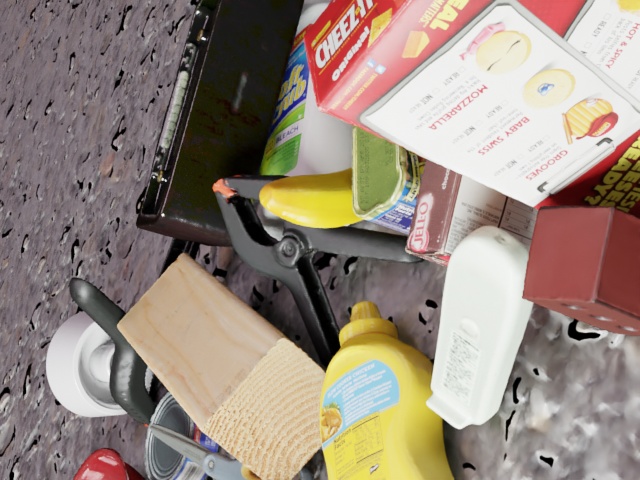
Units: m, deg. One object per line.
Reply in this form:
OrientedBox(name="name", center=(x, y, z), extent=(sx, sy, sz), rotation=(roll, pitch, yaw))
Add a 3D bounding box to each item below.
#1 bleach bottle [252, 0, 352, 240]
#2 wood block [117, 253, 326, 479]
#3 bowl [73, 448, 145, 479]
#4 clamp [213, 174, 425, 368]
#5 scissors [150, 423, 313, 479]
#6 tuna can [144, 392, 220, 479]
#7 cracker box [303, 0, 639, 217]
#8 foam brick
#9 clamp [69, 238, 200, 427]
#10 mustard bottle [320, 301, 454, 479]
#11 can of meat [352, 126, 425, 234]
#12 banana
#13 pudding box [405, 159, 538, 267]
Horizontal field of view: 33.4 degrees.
OrientedBox(name="bleach bottle", center=(-0.011, -0.120, 0.910), extent=(0.103, 0.068, 0.251), rotation=(-34, 45, 45))
OrientedBox(name="wood block", center=(-0.072, 0.096, 0.844), extent=(0.090, 0.090, 0.206), rotation=(-49, 31, -6))
OrientedBox(name="bowl", center=(-0.191, 0.277, 0.989), extent=(0.162, 0.055, 0.162), rotation=(-33, 48, 46))
OrientedBox(name="clamp", center=(-0.005, 0.001, 0.794), extent=(0.171, 0.039, 0.120), rotation=(48, 110, 11))
OrientedBox(name="scissors", center=(-0.081, 0.202, 0.861), extent=(0.202, 0.016, 0.096), rotation=(-5, 76, 45))
OrientedBox(name="tuna can", center=(-0.123, 0.179, 0.955), extent=(0.086, 0.033, 0.086), rotation=(-33, 48, 46))
OrientedBox(name="cracker box", center=(0.125, -0.101, 0.539), extent=(0.164, 0.213, 0.072), rotation=(-47, 37, 34))
OrientedBox(name="foam brick", center=(0.154, 0.018, 0.562), extent=(0.053, 0.078, 0.051), rotation=(2, 74, 58))
OrientedBox(name="clamp", center=(-0.163, 0.089, 0.965), extent=(0.036, 0.164, 0.210), rotation=(18, 116, 29))
OrientedBox(name="mustard bottle", center=(0.040, 0.125, 0.703), extent=(0.096, 0.058, 0.191), rotation=(-41, 43, 39))
OrientedBox(name="can of meat", center=(0.069, -0.050, 0.724), extent=(0.058, 0.083, 0.102), rotation=(-34, 47, 47))
OrientedBox(name="banana", center=(0.022, -0.047, 0.763), extent=(0.037, 0.069, 0.197), rotation=(-54, -3, 35))
OrientedBox(name="pudding box", center=(0.107, -0.032, 0.650), extent=(0.039, 0.089, 0.113), rotation=(5, 78, 56))
